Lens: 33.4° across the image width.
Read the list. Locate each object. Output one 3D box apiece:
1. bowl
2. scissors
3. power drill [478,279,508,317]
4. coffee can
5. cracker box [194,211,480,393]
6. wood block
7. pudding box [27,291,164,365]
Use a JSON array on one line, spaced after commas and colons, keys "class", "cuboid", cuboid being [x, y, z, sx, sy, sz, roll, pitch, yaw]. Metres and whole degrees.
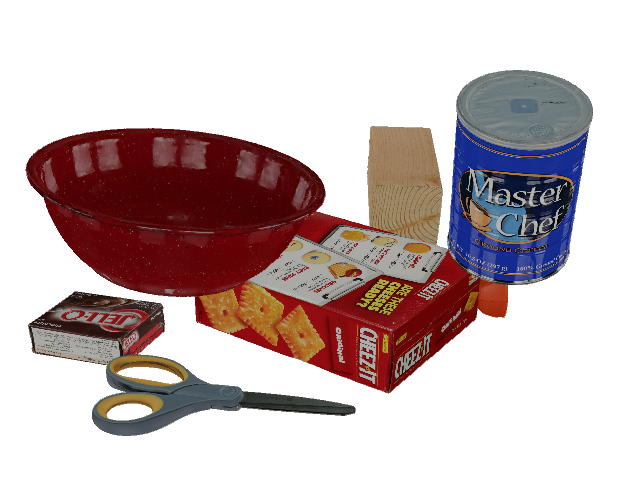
[{"class": "bowl", "cuboid": [-0.080, -0.012, 0.590, 0.162, 0.055, 0.162, 7, 22, -3]}, {"class": "scissors", "cuboid": [-0.084, 0.128, 0.802, 0.202, 0.016, 0.096, 12, 33, 23]}, {"class": "power drill", "cuboid": [0.105, 0.056, 1.168, 0.187, 0.057, 0.184, -4, 28, -7]}, {"class": "coffee can", "cuboid": [0.156, -0.050, 0.854, 0.103, 0.140, 0.103, -1, 40, 1]}, {"class": "cracker box", "cuboid": [0.016, 0.048, 0.981, 0.214, 0.072, 0.163, 17, 30, 31]}, {"class": "wood block", "cuboid": [0.114, -0.079, 1.483, 0.091, 0.090, 0.206, 2, 28, 0]}, {"class": "pudding box", "cuboid": [-0.234, 0.092, 1.121, 0.114, 0.039, 0.090, 4, 21, 21]}]
